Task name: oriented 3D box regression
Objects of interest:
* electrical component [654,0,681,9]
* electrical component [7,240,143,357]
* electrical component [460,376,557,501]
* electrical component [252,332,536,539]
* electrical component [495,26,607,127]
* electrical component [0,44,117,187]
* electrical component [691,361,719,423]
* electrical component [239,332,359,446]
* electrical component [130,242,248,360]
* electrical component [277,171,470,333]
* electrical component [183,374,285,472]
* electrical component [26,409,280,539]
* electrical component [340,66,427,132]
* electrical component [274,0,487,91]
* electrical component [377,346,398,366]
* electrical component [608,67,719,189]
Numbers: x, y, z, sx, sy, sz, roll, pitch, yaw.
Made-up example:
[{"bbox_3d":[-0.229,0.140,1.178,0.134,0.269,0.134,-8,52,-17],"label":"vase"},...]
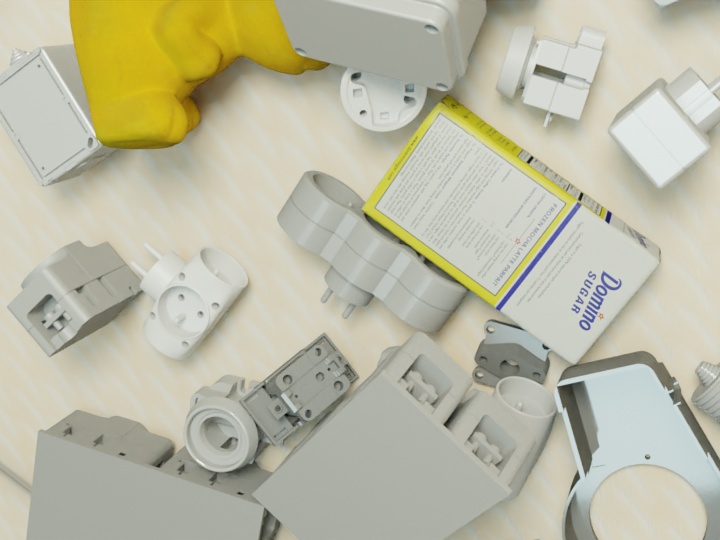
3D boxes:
[{"bbox_3d":[0.241,-0.234,0.606,0.186,0.060,0.105,-20,98,20],"label":"electrical component"},{"bbox_3d":[-0.210,0.017,0.792,0.050,0.089,0.055,-41,90,22],"label":"electrical component"},{"bbox_3d":[0.088,0.108,0.747,0.079,0.043,0.077,30,122,21],"label":"electrical component"},{"bbox_3d":[0.020,0.132,0.726,0.105,0.060,0.186,43,134,1],"label":"electrical component"},{"bbox_3d":[0.118,-0.126,0.680,0.055,0.048,0.066,17,108,4],"label":"electrical component"},{"bbox_3d":[-0.218,-0.118,0.775,0.062,0.061,0.096,-30,94,22],"label":"electrical component"},{"bbox_3d":[0.252,0.087,0.695,0.081,0.043,0.043,38,111,5],"label":"electrical component"},{"bbox_3d":[-0.040,0.083,0.765,0.081,0.064,0.042,-39,90,-20],"label":"electrical component"},{"bbox_3d":[-0.135,0.013,0.792,0.079,0.044,0.077,41,112,3],"label":"electrical component"},{"bbox_3d":[0.000,0.000,0.744,0.138,0.052,0.073,36,111,5],"label":"electrical component"},{"bbox_3d":[-0.096,0.115,0.800,0.078,0.057,0.058,12,107,14],"label":"electrical component"},{"bbox_3d":[-0.158,0.188,0.836,0.186,0.060,0.105,15,108,13],"label":"electrical component"},{"bbox_3d":[0.013,-0.124,0.702,0.055,0.047,0.055,-2,118,-4],"label":"electrical component"},{"bbox_3d":[0.012,-0.157,0.632,0.113,0.078,0.057,17,72,17],"label":"electrical component"},{"bbox_3d":[0.028,0.088,0.764,0.048,0.048,0.062,28,117,8],"label":"electrical component"},{"bbox_3d":[0.195,-0.095,0.643,0.076,0.083,0.047,-41,90,22],"label":"electrical component"}]
